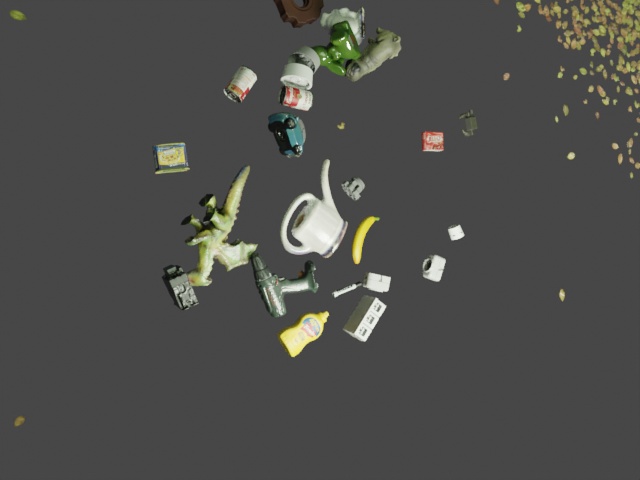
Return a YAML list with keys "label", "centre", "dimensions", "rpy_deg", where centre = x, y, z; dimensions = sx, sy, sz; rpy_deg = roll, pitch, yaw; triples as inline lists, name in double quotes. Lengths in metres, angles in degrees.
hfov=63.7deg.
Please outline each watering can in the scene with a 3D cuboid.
- label: "watering can"
  centre: [0.005, -0.090, 1.780]
  dimensions: [0.222, 0.104, 0.351]
  rpy_deg: [37, 75, -22]

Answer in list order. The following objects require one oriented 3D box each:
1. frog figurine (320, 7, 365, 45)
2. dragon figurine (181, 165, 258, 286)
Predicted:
- label: "frog figurine"
  centre: [0.082, -0.759, 1.842]
  dimensions: [0.159, 0.124, 0.136]
  rpy_deg: [-1, 101, 10]
- label: "dragon figurine"
  centre: [-0.298, -0.021, 1.657]
  dimensions: [0.415, 0.123, 0.238]
  rpy_deg: [-49, 127, -16]
